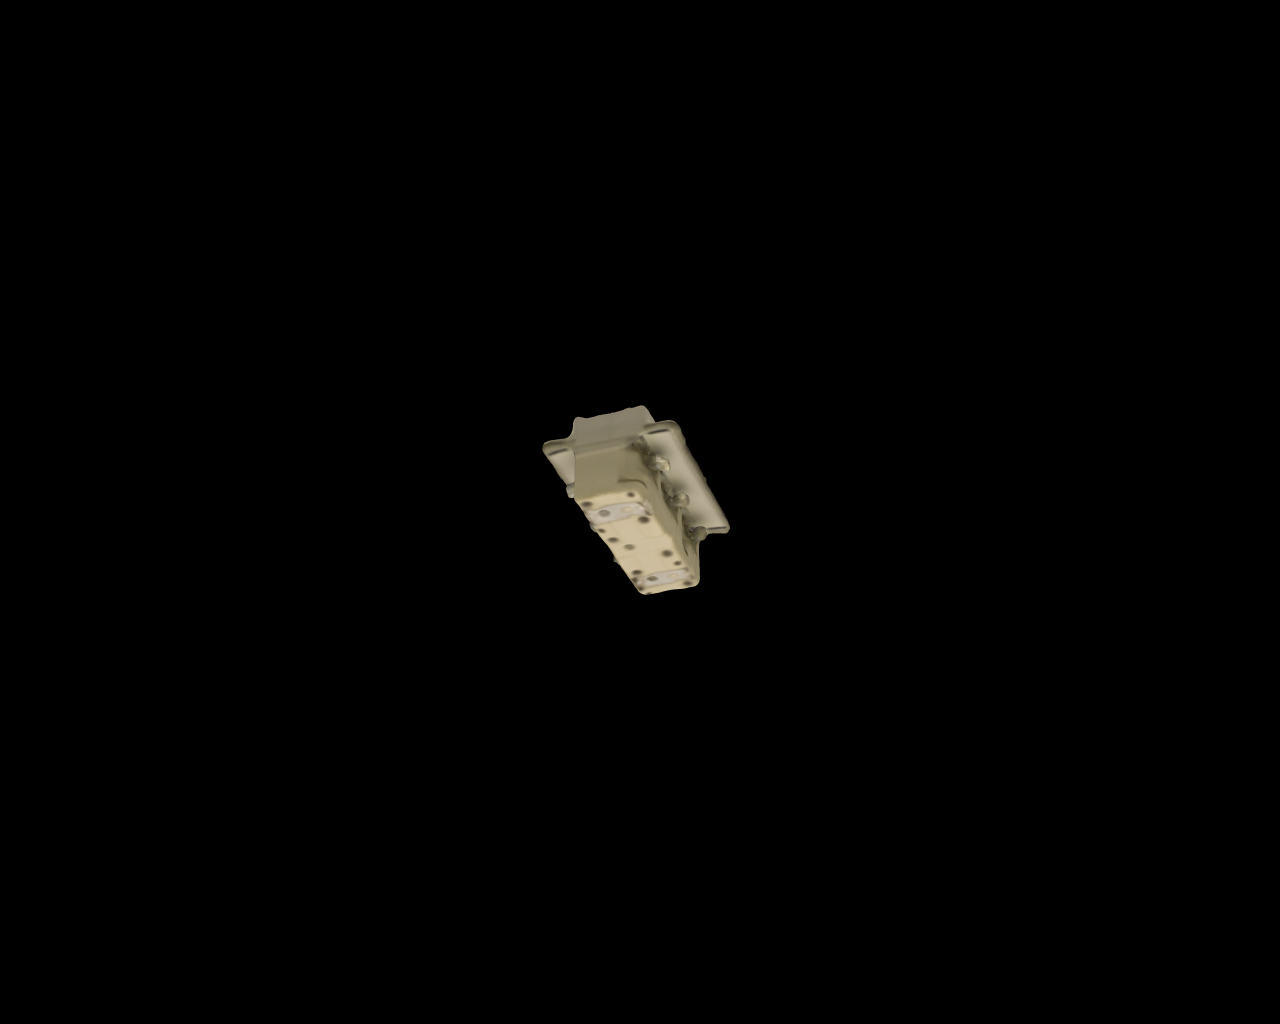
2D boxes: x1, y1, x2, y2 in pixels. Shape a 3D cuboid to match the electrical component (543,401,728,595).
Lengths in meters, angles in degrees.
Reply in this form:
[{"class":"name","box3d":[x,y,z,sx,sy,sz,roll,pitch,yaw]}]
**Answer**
[{"class":"electrical component","box3d":[0.001,-0.003,0.650,0.079,0.063,0.121,-10,-34,15]}]
